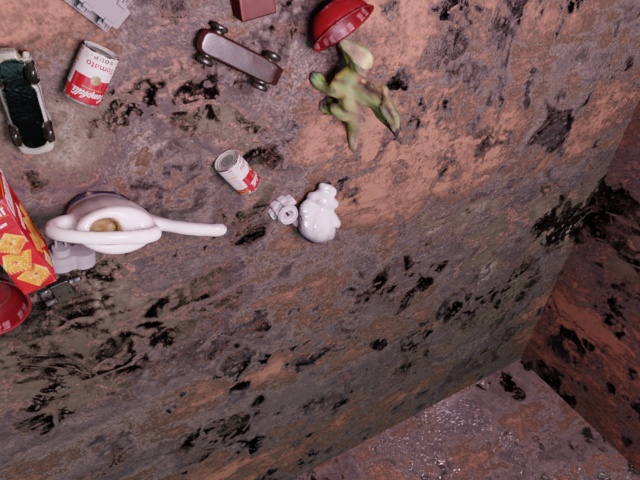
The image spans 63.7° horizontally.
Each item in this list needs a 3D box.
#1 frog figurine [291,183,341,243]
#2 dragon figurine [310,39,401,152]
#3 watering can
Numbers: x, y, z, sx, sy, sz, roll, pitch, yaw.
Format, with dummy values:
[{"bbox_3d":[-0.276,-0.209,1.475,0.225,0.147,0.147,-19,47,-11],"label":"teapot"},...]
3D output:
[{"bbox_3d":[0.004,-0.072,1.438,0.136,0.125,0.157,30,116,-26],"label":"frog figurine"},{"bbox_3d":[0.101,-0.310,1.215,0.123,0.247,0.401,-35,140,-7],"label":"dragon figurine"},{"bbox_3d":[-0.394,-0.034,1.090,0.348,0.226,0.103,-3,108,-36],"label":"watering can"}]
